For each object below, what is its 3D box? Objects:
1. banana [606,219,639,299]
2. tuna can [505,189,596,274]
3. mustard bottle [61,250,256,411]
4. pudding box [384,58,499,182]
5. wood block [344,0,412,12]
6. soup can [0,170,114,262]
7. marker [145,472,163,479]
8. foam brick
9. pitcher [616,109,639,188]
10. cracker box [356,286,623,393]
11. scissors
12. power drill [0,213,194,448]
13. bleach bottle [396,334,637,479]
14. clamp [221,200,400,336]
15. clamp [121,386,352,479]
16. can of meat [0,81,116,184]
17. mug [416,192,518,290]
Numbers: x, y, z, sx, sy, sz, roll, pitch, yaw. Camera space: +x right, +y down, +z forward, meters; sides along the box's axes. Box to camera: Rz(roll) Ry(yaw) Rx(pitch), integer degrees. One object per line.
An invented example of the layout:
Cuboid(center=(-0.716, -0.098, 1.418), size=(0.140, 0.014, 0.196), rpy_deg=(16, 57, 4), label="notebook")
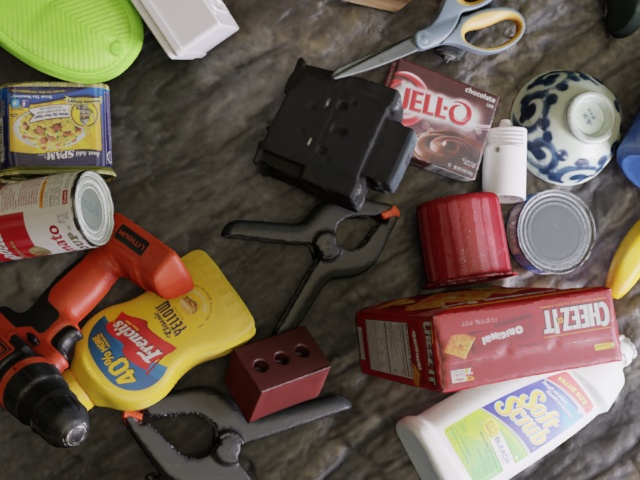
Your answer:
Cuboid(center=(0.370, -0.011, 1.114), size=(0.197, 0.037, 0.069), rpy_deg=(-27, 91, -15), label="banana")
Cuboid(center=(0.232, -0.008, 1.079), size=(0.086, 0.034, 0.086), rpy_deg=(1, 86, -14), label="tuna can")
Cuboid(center=(-0.159, 0.096, 0.955), size=(0.191, 0.058, 0.096), rpy_deg=(-34, 73, -13), label="mustard bottle")
Cuboid(center=(0.110, -0.117, 1.052), size=(0.113, 0.039, 0.090), rpy_deg=(20, 82, -12), label="pudding box")
Cuboid(center=(-0.005, -0.290, 1.007), size=(0.206, 0.090, 0.091), rpy_deg=(10, 84, -14), label="wood block")
Cuboid(center=(-0.237, -0.020, 0.918), size=(0.102, 0.068, 0.068), rpy_deg=(-8, 88, 18), label="soup can")
Cuboid(center=(-0.128, 0.267, 0.976), size=(0.020, 0.020, 0.121), rpy_deg=(-29, 94, -15), label="marker")
Cuboid(center=(-0.040, 0.122, 0.973), size=(0.078, 0.051, 0.053), rpy_deg=(-17, 56, -30), label="foam brick")
Cuboid(center=(0.414, -0.148, 1.081), size=(0.242, 0.149, 0.145), rpy_deg=(-55, 140, -12), label="pitcher")
Cuboid(center=(0.141, 0.082, 0.956), size=(0.164, 0.214, 0.072), rpy_deg=(-8, 89, -15), label="cracker box")
Cuboid(center=(0.099, -0.207, 0.997), size=(0.201, 0.016, 0.096), rpy_deg=(-8, 90, -18), label="scissors")
Cuboid(center=(-0.200, 0.071, 0.903), size=(0.187, 0.185, 0.057), rpy_deg=(-41, 139, -20), label="power drill")
Cuboid(center=(0.204, 0.159, 1.048), size=(0.250, 0.068, 0.102), rpy_deg=(-29, 94, -17), label="bleach bottle")
Cuboid(center=(-0.007, 0.001, 1.015), size=(0.171, 0.039, 0.120), rpy_deg=(-36, 101, -17), label="clamp")
Cuboid(center=(-0.078, 0.185, 0.984), size=(0.210, 0.036, 0.164), rpy_deg=(28, 71, -7), label="clamp")
Cuboid(center=(-0.236, -0.095, 0.952), size=(0.102, 0.057, 0.084), rpy_deg=(-2, 85, -15), label="can of meat")
Cuboid(center=(0.146, 0.001, 1.035), size=(0.117, 0.093, 0.081), rpy_deg=(-1, 80, -46), label="mug")
